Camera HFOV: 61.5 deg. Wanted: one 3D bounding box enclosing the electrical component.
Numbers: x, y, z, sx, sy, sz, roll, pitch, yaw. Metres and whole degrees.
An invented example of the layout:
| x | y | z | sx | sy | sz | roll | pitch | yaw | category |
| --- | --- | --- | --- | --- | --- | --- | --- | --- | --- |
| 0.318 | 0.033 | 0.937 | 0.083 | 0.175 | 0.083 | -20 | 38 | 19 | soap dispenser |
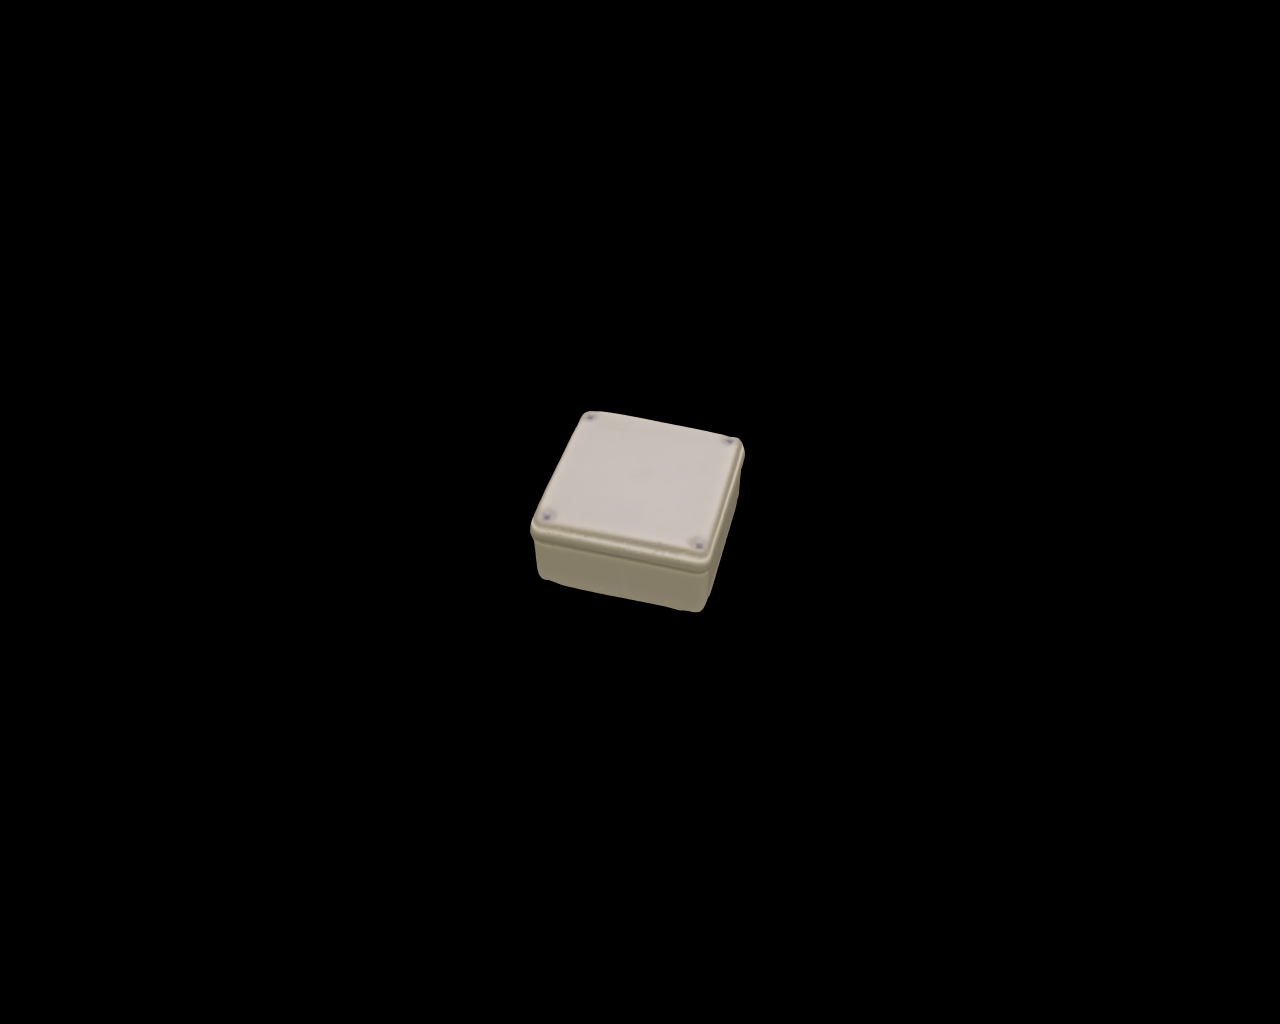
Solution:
| x | y | z | sx | sy | sz | roll | pitch | yaw | category |
| --- | --- | --- | --- | --- | --- | --- | --- | --- | --- |
| 0.001 | -0.003 | 0.650 | 0.109 | 0.056 | 0.109 | 11 | 47 | 11 | electrical component |
